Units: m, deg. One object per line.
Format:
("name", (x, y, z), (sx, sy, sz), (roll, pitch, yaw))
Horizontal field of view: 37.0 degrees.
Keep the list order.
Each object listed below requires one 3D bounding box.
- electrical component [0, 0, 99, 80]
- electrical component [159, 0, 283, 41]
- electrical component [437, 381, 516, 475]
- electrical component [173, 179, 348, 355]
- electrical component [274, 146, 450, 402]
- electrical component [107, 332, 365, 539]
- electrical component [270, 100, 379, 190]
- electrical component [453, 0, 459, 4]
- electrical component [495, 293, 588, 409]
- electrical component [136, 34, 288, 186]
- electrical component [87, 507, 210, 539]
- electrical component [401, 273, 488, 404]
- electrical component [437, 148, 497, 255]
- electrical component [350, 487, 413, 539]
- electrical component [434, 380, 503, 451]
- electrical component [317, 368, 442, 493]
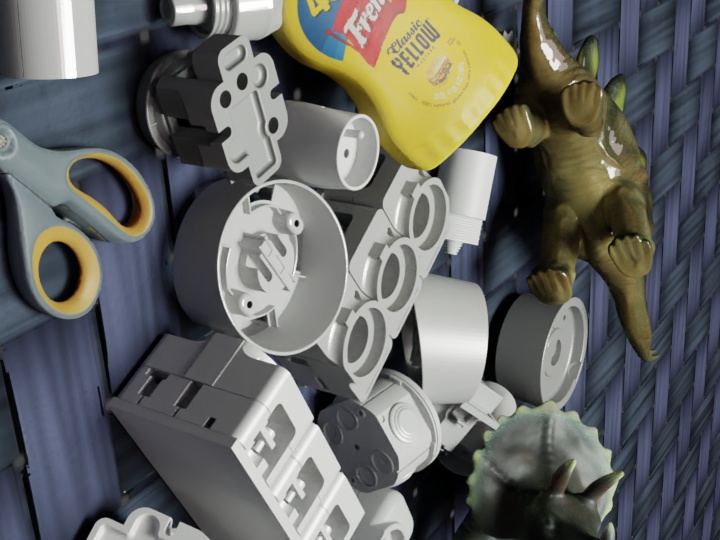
("electrical component", (-0.139, -0.127, 0.470), (0.043, 0.043, 0.081), (-24, 120, -53))
("electrical component", (-0.075, -0.141, 0.570), (0.062, 0.043, 0.043), (-17, 116, -34))
("electrical component", (0.098, 0.124, 0.933), (0.077, 0.043, 0.079), (-48, 137, -39))
("electrical component", (-0.058, -0.005, 0.621), (0.099, 0.064, 0.099), (-26, 121, -52))
("electrical component", (0.000, 0.000, 0.717), (0.150, 0.062, 0.089), (-62, 145, -24))
("electrical component", (-0.064, 0.109, 0.623), (0.061, 0.089, 0.150), (-56, 142, -31))
("electrical component", (-0.023, -0.070, 0.641), (0.079, 0.077, 0.043), (15, 87, -58))
("electrical component", (0.037, -0.241, 0.705), (0.138, 0.052, 0.073), (53, 52, -51))
("electrical component", (0.164, 0.073, 1.005), (0.108, 0.060, 0.108), (-26, 122, -53))
("electrical component", (-0.079, -0.085, 0.566), (0.058, 0.057, 0.078), (-48, 137, -39))
("electrical component", (-0.109, 0.168, 0.594), (0.057, 0.078, 0.058), (83, 30, -65))
("electrical component", (0.056, 0.050, 0.793), (0.099, 0.064, 0.099), (-175, -90, -78))
("electrical component", (0.079, -0.052, 0.843), (0.043, 0.043, 0.081), (8, 93, -58))
("electrical component", (-0.004, 0.203, 0.781), (0.095, 0.059, 0.053), (-55, 142, -33))
("electrical component", (0.072, 0.106, 0.857), (0.042, 0.081, 0.063), (34, 98, -28))
("electrical component", (0.013, 0.114, 0.761), (0.051, 0.080, 0.080), (-29, 124, -45))
